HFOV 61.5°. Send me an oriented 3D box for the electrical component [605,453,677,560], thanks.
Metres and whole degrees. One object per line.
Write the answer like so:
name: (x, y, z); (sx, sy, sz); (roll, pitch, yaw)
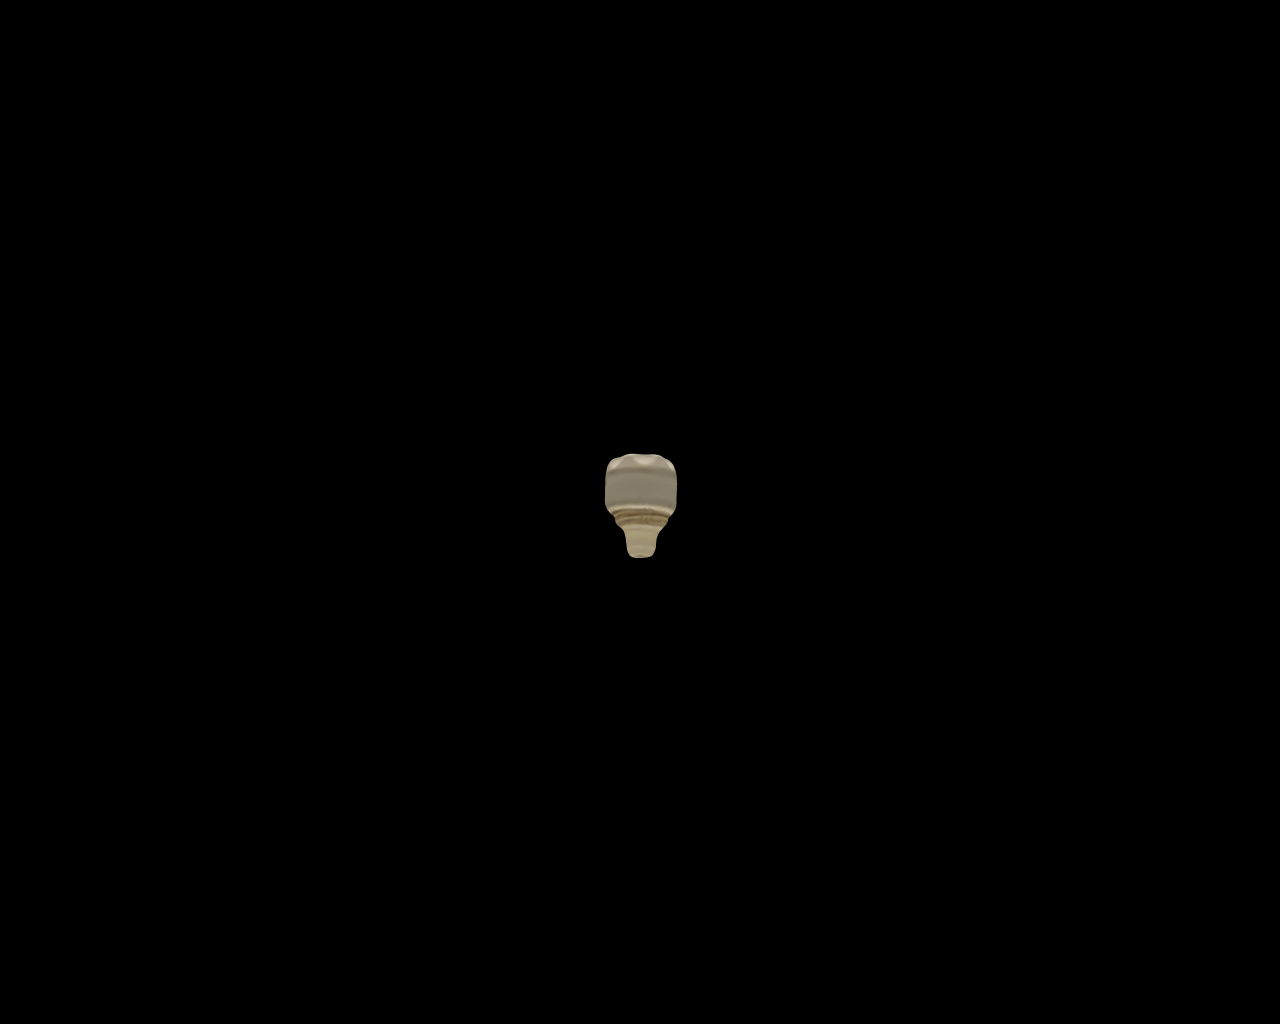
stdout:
electrical component: (0.001, -0.003, 0.650); (0.043, 0.062, 0.043); (0, -11, 0)
